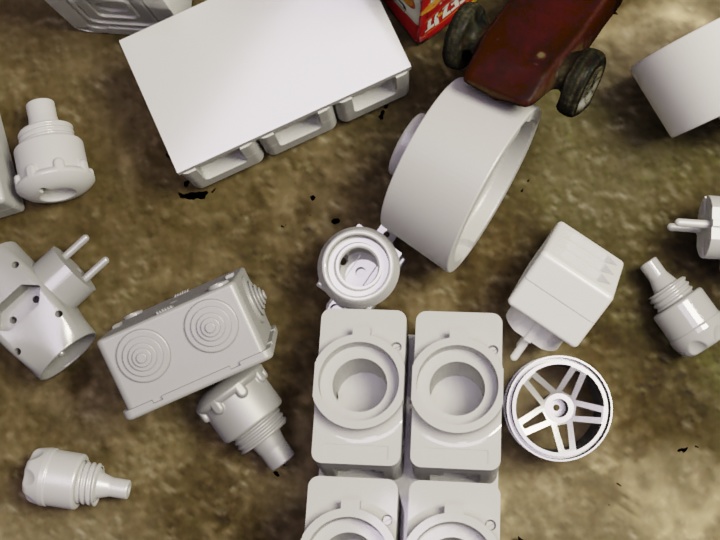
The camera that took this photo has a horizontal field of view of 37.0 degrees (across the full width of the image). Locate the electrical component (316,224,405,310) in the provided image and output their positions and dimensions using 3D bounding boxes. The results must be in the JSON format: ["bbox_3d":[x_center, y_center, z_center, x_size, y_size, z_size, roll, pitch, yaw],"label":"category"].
[{"bbox_3d":[0.000,0.000,0.645,0.048,0.055,0.066,34,87,5],"label":"electrical component"}]

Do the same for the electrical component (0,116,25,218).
[{"bbox_3d":[-0.249,-0.074,0.654,0.047,0.075,0.083,-17,84,1],"label":"electrical component"}]

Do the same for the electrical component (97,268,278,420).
[{"bbox_3d":[-0.099,0.039,0.625,0.100,0.099,0.048,-24,96,0],"label":"electrical component"}]

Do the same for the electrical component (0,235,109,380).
[{"bbox_3d":[-0.190,0.013,0.658,0.079,0.043,0.077,-43,84,-3],"label":"electrical component"}]

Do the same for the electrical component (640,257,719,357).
[{"bbox_3d":[0.190,0.020,0.645,0.035,0.035,0.061,-34,81,-1],"label":"electrical component"}]

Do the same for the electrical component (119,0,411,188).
[{"bbox_3d":[-0.055,-0.123,0.657,0.150,0.061,0.089,-25,84,0],"label":"electrical component"}]

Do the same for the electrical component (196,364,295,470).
[{"bbox_3d":[-0.064,0.090,0.645,0.048,0.048,0.062,-36,91,-1],"label":"electrical component"}]

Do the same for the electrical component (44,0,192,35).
[{"bbox_3d":[-0.146,-0.183,0.642,0.078,0.113,0.057,4,87,3],"label":"electrical component"}]

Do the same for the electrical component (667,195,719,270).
[{"bbox_3d":[0.221,-0.024,0.632,0.077,0.065,0.047,4,84,3],"label":"electrical component"}]

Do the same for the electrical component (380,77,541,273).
[{"bbox_3d":[0.052,-0.060,0.625,0.060,0.108,0.108,30,86,11],"label":"electrical component"}]

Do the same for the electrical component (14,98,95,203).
[{"bbox_3d":[-0.193,-0.075,0.668,0.048,0.048,0.062,-15,77,1],"label":"electrical component"}]

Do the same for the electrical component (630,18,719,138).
[{"bbox_3d":[0.220,-0.114,0.623,0.108,0.108,0.060,-25,90,0],"label":"electrical component"}]

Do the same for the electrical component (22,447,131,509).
[{"bbox_3d":[-0.170,0.128,0.650,0.061,0.035,0.035,9,85,1],"label":"electrical component"}]

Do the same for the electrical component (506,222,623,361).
[{"bbox_3d":[0.112,0.022,0.637,0.047,0.066,0.076,34,116,5],"label":"electrical component"}]

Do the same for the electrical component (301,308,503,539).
[{"bbox_3d":[0.026,0.118,0.604,0.105,0.060,0.186,2,70,5],"label":"electrical component"}]
